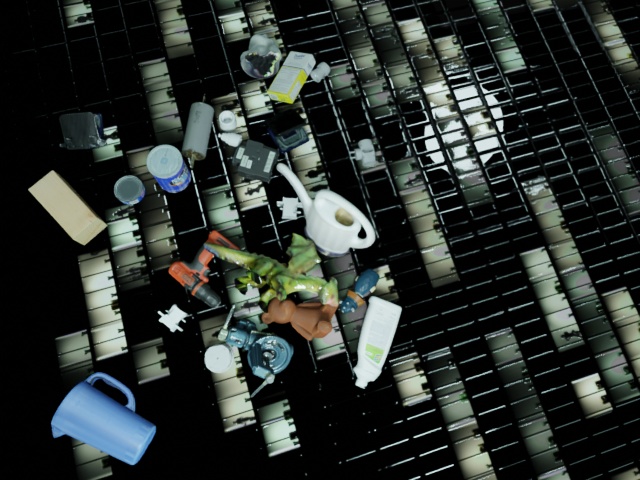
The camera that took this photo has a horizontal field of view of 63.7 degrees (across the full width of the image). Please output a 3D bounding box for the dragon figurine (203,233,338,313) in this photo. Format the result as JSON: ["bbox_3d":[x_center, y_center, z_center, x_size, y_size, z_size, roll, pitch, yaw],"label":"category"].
[{"bbox_3d":[-0.117,0.067,1.477,0.414,0.119,0.246,38,51,22],"label":"dragon figurine"}]

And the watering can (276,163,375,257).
[{"bbox_3d":[0.005,-0.076,1.509,0.349,0.219,0.106,35,55,10],"label":"watering can"}]

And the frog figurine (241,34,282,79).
[{"bbox_3d":[-0.200,-0.614,1.720,0.137,0.120,0.163,-21,41,0],"label":"frog figurine"}]
